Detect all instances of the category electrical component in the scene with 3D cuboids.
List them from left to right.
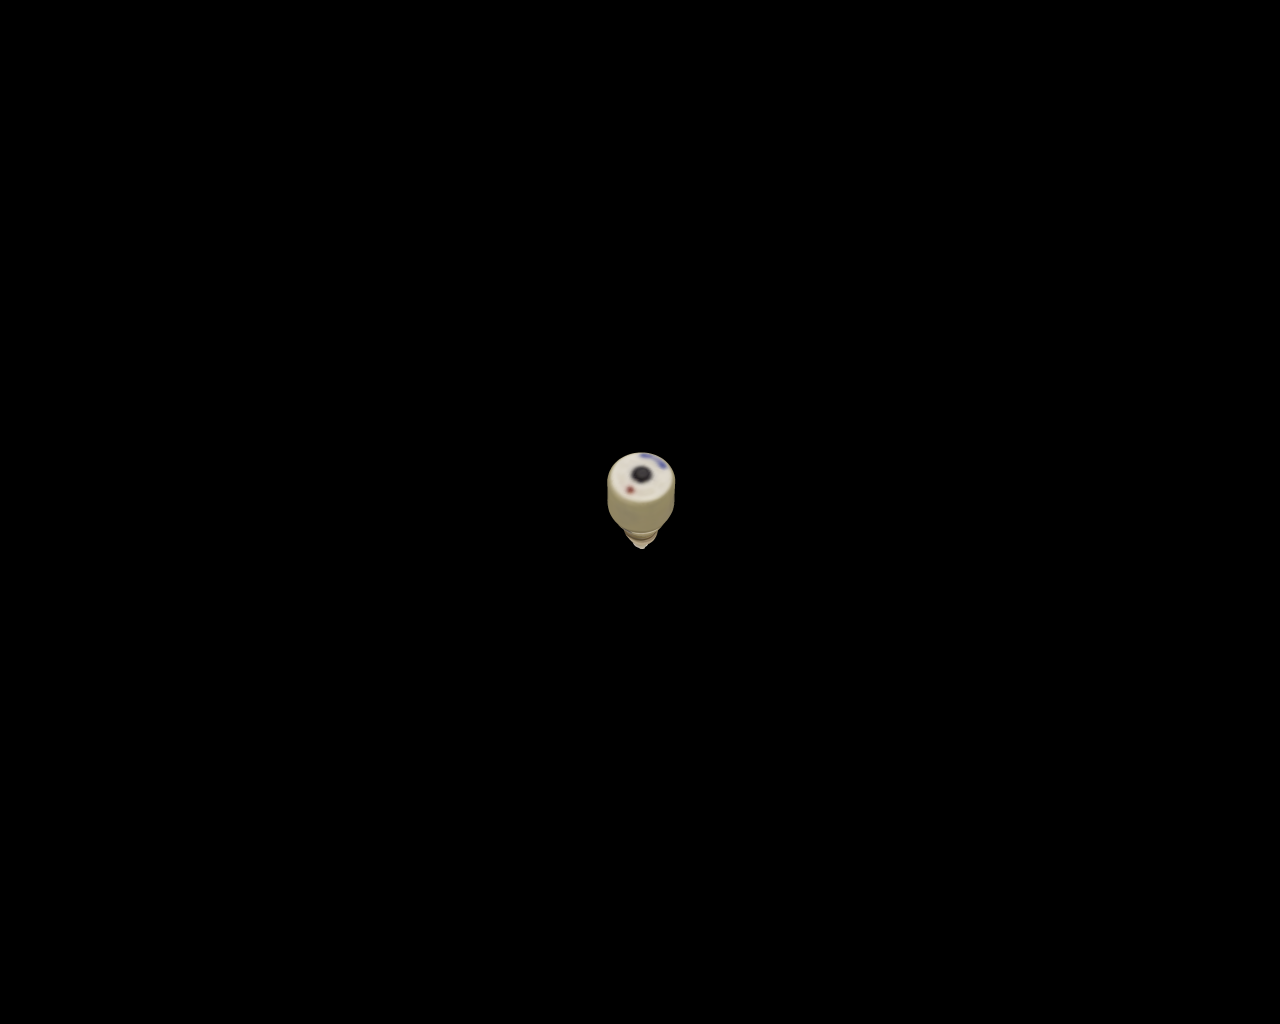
[{"bbox_3d":[0.001,-0.003,0.650,0.040,0.040,0.078,0,-34,0],"label":"electrical component"}]
